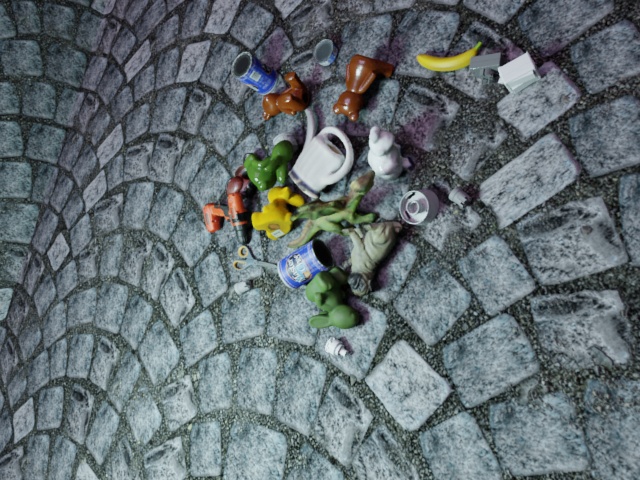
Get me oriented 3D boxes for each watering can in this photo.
[{"bbox_3d":[-0.015,-0.273,1.639,0.222,0.103,0.354,-51,43,14],"label":"watering can"}]

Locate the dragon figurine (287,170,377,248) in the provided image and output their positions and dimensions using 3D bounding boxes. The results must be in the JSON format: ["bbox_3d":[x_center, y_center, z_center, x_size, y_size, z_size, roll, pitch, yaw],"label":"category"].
[{"bbox_3d":[0.004,-0.074,1.474,0.406,0.241,0.124,-31,66,24],"label":"dragon figurine"}]

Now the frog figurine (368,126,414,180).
[{"bbox_3d":[0.174,-0.242,1.444,0.121,0.158,0.140,-25,64,32],"label":"frog figurine"}]
